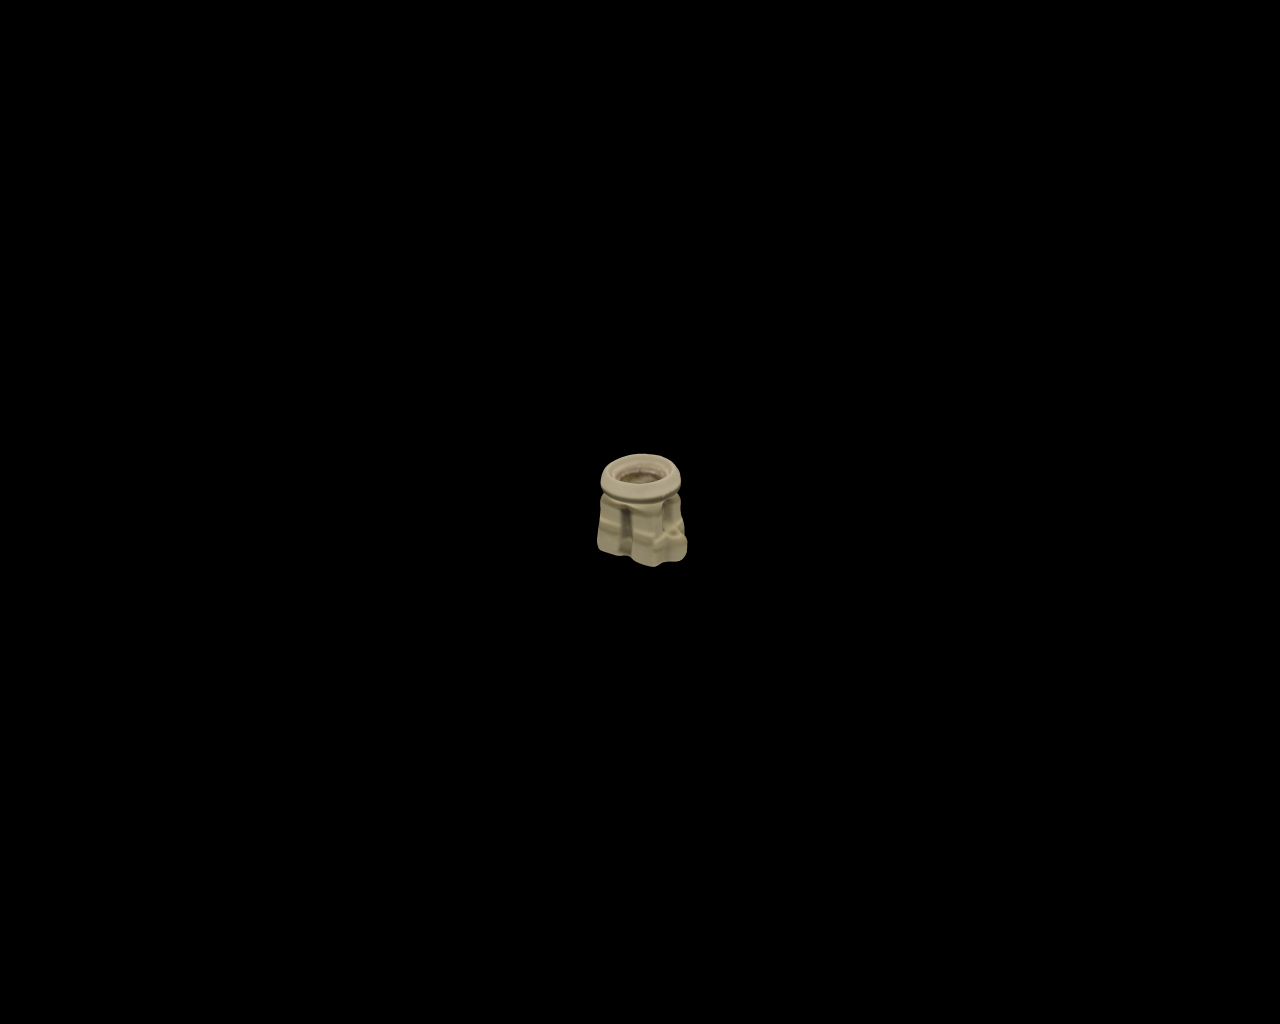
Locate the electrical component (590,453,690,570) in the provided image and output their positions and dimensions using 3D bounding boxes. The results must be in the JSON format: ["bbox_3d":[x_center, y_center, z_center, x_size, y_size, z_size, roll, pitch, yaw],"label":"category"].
[{"bbox_3d":[0.001,-0.003,0.650,0.066,0.055,0.048,16,32,27],"label":"electrical component"}]
